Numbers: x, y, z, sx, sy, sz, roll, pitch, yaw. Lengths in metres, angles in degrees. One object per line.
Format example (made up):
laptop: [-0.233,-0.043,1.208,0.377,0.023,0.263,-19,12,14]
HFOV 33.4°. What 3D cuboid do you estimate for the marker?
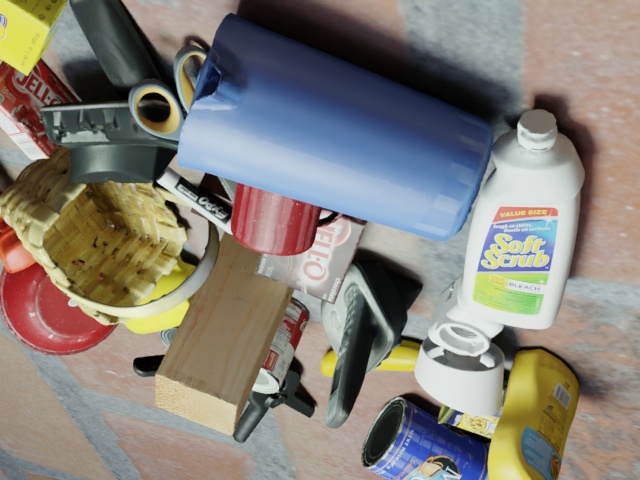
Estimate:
marker: [-0.106,-0.029,1.044,0.121,0.020,0.020,37,146,-20]

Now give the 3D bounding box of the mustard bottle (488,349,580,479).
mustard bottle: [0.223,0.220,1.141,0.058,0.191,0.096,-9,137,41]

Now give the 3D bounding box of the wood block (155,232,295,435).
wood block: [-0.093,0.088,1.135,0.090,0.206,0.091,21,149,4]

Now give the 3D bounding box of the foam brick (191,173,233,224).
foam brick: [-0.084,-0.044,1.076,0.078,0.051,0.053,25,149,-2]

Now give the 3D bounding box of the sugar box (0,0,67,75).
sugar box: [-0.320,-0.229,0.955,0.176,0.048,0.093,30,148,-14]

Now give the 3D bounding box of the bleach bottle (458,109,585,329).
bleach bottle: [0.174,-0.019,0.936,0.103,0.068,0.251,13,145,16]

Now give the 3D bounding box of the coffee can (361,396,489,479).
coffee can: [0.139,0.280,1.377,0.140,0.102,0.103,31,148,-12]

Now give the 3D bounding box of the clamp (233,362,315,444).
clamp: [-0.072,0.211,1.426,0.039,0.120,0.171,51,164,38]

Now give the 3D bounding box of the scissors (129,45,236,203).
scissors: [-0.117,-0.080,0.985,0.016,0.096,0.202,-130,27,-53]

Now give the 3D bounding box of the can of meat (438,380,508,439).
can of meat: [0.192,0.193,1.247,0.084,0.057,0.102,19,156,3]

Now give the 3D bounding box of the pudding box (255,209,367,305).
pudding box: [-0.007,0.001,1.077,0.090,0.039,0.114,22,130,4]

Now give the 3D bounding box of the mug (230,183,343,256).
mug: [-0.027,-0.038,0.993,0.117,0.093,0.081,-1,118,-25]

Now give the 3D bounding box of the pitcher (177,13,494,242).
pitcher: [0.013,-0.087,0.892,0.243,0.149,0.145,20,134,0]

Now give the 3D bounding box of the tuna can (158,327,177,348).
tuna can: [-0.168,0.127,1.413,0.086,0.033,0.086,17,149,11]

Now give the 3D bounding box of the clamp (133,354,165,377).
clamp: [-0.136,0.152,1.358,0.164,0.036,0.210,-29,149,-1]

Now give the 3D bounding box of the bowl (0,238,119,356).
bowl: [-0.299,0.066,1.276,0.162,0.162,0.055,40,171,-26]

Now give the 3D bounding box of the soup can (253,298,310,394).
soup can: [-0.061,0.122,1.267,0.068,0.102,0.068,16,148,10]

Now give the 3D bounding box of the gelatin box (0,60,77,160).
gelatin box: [-0.285,-0.135,1.050,0.030,0.073,0.089,-2,141,35]

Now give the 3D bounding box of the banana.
banana: [0.065,0.145,1.283,0.198,0.037,0.069,-5,138,39]

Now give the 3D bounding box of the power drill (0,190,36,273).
power drill: [-0.380,-0.045,1.188,0.057,0.184,0.187,-30,140,-2]
